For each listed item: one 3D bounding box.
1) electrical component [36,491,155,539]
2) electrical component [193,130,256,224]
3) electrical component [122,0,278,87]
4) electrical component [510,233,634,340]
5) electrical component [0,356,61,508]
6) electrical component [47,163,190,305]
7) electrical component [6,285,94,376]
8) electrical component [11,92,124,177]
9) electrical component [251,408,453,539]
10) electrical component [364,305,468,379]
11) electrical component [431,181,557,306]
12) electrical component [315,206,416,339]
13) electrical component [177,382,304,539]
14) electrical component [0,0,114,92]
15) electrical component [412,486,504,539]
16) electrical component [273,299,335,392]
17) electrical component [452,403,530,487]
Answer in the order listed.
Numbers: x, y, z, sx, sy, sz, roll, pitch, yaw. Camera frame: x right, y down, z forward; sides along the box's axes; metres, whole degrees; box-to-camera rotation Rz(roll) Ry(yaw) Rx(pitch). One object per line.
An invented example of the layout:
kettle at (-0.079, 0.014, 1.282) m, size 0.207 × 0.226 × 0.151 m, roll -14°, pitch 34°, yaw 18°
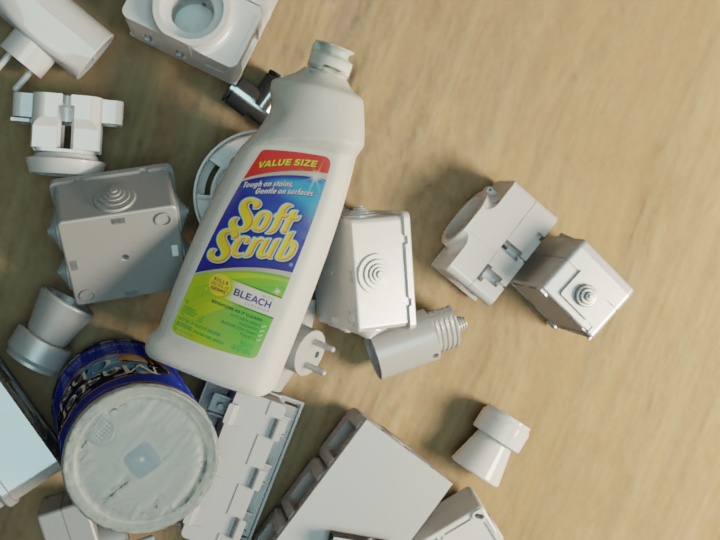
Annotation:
electrical component at (-0.197, 0.208, 0.825) m, size 0.076 × 0.047 × 0.083 m, roll -17°, pitch 98°, yaw -10°
electrical component at (-0.078, -0.056, 0.819) m, size 0.099 × 0.064 × 0.099 m, roll -1°, pitch 95°, yaw -11°
electrical component at (-0.099, -0.226, 0.789) m, size 0.089 × 0.062 × 0.150 m, roll 26°, pitch 84°, yaw -3°
electrical component at (0.171, 0.010, 0.859) m, size 0.062 × 0.096 × 0.061 m, roll 44°, pitch 85°, yaw -11°
electrical component at (-0.272, 0.111, 0.787) m, size 0.057 × 0.078 × 0.113 m, roll -34°, pitch 100°, yaw -10°
electrical component at (-0.174, -0.024, 0.788) m, size 0.100 × 0.048 × 0.099 m, roll -9°, pitch 136°, yaw -11°
electrical component at (-0.233, 0.046, 0.806) m, size 0.045 × 0.045 × 0.055 m, roll 32°, pitch 88°, yaw -12°
electrical component at (-0.216, -0.098, 0.792) m, size 0.078 × 0.058 × 0.057 m, roll 3°, pitch 91°, yaw -11°
electrical component at (-0.012, 0.197, 0.854) m, size 0.089 × 0.062 × 0.150 m, roll 38°, pitch 87°, yaw -12°
electrical component at (0.048, 0.055, 0.864) m, size 0.081 × 0.043 × 0.043 m, roll -18°, pitch 98°, yaw -10°
electrical component at (0.104, -0.025, 0.866) m, size 0.056 × 0.050 × 0.089 m, roll 39°, pitch 86°, yaw -12°
electrical component at (0.000, 0.000, 0.823) m, size 0.048 × 0.100 × 0.099 m, roll -6°, pitch 96°, yaw -23°
electrical component at (-0.100, 0.148, 0.832) m, size 0.079 × 0.063 × 0.121 m, roll 22°, pitch 90°, yaw -12°
electrical component at (-0.236, -0.167, 0.789) m, size 0.077 × 0.043 × 0.079 m, roll 40°, pitch 86°, yaw -12°
electrical component at (0.069, 0.230, 0.877) m, size 0.096 × 0.061 × 0.061 m, roll -31°, pitch 100°, yaw 0°
electrical component at (-0.054, 0.057, 0.831) m, size 0.079 × 0.044 × 0.077 m, roll 21°, pitch 90°, yaw 32°
electrical component at (0.108, 0.143, 0.883) m, size 0.045 × 0.045 × 0.055 m, roll 33°, pitch 87°, yaw -12°
